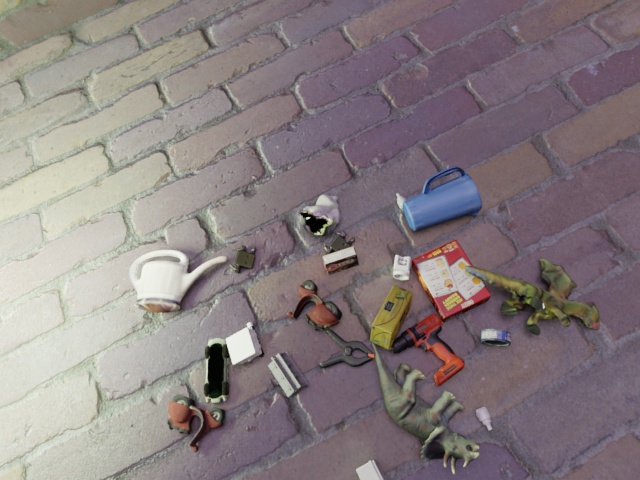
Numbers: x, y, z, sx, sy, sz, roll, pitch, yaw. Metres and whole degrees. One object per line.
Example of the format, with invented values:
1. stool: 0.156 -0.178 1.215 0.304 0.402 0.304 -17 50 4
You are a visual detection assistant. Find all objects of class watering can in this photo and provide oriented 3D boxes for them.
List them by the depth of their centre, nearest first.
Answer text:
1. watering can: -0.494 0.139 1.755 0.347 0.102 0.229 0 66 9

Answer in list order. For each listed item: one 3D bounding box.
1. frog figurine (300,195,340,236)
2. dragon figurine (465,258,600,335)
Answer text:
1. frog figurine: 0.005 -0.091 1.808 0.137 0.120 0.163 0 29 18
2. dragon figurine: 0.666 0.145 1.573 0.414 0.119 0.247 39 50 17
